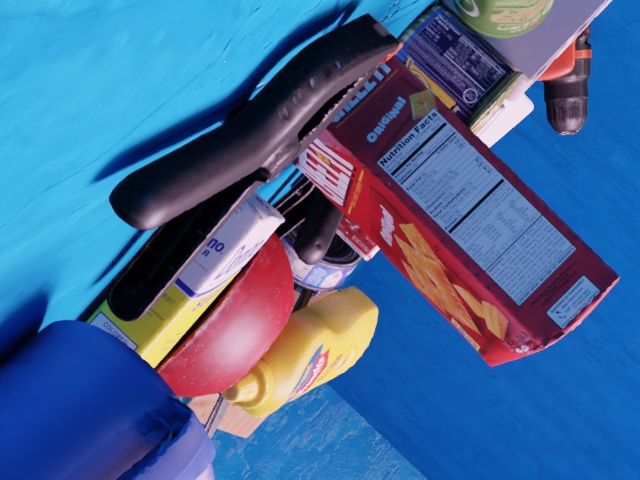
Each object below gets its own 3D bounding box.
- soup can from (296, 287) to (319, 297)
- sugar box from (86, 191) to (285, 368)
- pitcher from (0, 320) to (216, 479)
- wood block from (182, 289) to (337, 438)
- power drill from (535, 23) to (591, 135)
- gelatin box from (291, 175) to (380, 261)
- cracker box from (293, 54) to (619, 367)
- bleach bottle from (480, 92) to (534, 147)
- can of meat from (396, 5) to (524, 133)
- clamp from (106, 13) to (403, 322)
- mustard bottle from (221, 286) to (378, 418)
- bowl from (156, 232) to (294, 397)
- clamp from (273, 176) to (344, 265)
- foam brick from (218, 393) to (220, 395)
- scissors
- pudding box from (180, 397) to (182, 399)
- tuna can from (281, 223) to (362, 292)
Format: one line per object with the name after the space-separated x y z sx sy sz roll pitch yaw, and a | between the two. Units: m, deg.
0.005 0.002 1.130 0.102 0.068 0.069 -45 175 -28 | soup can
-0.097 0.039 0.656 0.176 0.048 0.093 -46 177 5 | sugar box
-0.164 0.149 0.478 0.242 0.145 0.149 -39 151 -42 | pitcher
-0.071 0.127 1.200 0.206 0.090 0.090 -51 -158 41 | wood block
0.216 -0.186 0.987 0.057 0.184 0.187 -4 -173 19 | power drill
0.032 -0.039 0.896 0.073 0.089 0.030 -47 171 -5 | gelatin box
0.075 -0.017 0.700 0.072 0.214 0.164 -44 175 -8 | cracker box
0.080 -0.082 1.034 0.251 0.103 0.068 -41 142 13 | bleach bottle
0.097 -0.121 0.809 0.057 0.084 0.102 -46 175 -11 | can of meat
-0.037 -0.043 0.557 0.209 0.036 0.165 -44 175 -28 | clamp
-0.024 0.097 0.871 0.096 0.058 0.191 -52 164 24 | mustard bottle
-0.069 0.059 0.773 0.162 0.055 0.162 -46 -167 13 | bowl
0.015 -0.046 0.830 0.171 0.039 0.120 -49 -152 -5 | clamp
-0.094 0.097 0.984 0.051 0.078 0.053 -43 174 -25 | foam brick
-0.077 0.106 0.914 0.202 0.016 0.096 -54 147 5 | scissors
-0.119 0.109 1.090 0.114 0.039 0.089 -50 176 37 | pudding box
-0.006 0.001 0.914 0.034 0.086 0.086 -53 173 35 | tuna can
